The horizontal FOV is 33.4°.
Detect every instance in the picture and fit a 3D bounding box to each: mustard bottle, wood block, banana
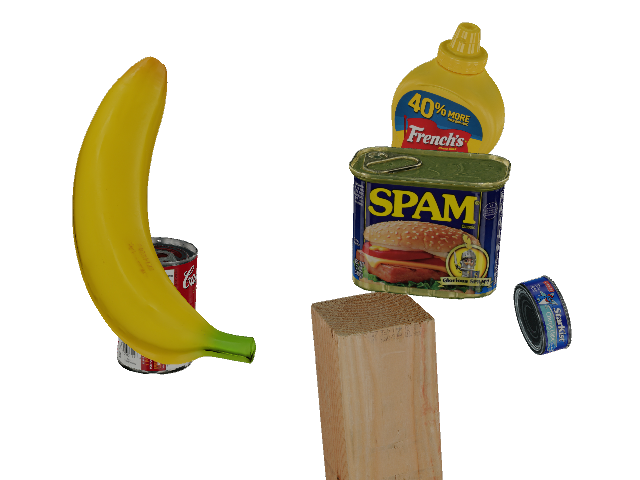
[{"bbox_3d":[0.106,-0.095,0.913,0.096,0.192,0.058,25,37,19],"label":"mustard bottle"},{"bbox_3d":[0.052,0.159,0.967,0.090,0.206,0.091,-9,18,-14],"label":"wood block"},{"bbox_3d":[-0.091,-0.012,0.537,0.069,0.198,0.037,-12,-32,-14],"label":"banana"}]

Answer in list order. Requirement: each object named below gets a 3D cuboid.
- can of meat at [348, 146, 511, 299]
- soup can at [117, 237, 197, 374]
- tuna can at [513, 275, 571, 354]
[{"bbox_3d":[0.070,-0.011,0.700,0.102,0.084,0.057,5,24,12],"label":"can of meat"},{"bbox_3d":[-0.141,0.056,0.913,0.068,0.102,0.068,4,17,-1],"label":"soup can"},{"bbox_3d":[0.249,0.085,1.204,0.033,0.086,0.086,-15,2,-7],"label":"tuna can"}]
